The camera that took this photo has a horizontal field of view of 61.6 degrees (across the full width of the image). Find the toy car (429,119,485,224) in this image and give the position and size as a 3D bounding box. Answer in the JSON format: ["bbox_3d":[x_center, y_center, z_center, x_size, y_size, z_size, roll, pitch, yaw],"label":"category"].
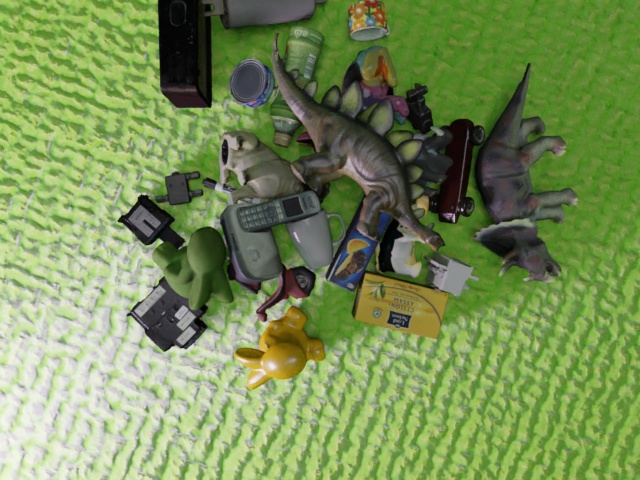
[{"bbox_3d":[0.266,-0.132,1.042,0.053,0.089,0.202,2,95,-46],"label":"toy car"}]

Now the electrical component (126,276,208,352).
[{"bbox_3d":[-0.288,0.148,1.048,0.115,0.058,0.134,-44,94,2],"label":"electrical component"}]

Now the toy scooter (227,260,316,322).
[{"bbox_3d":[-0.111,0.078,1.039,0.184,0.075,0.135,34,97,3],"label":"toy scooter"}]

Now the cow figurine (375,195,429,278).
[{"bbox_3d":[0.162,-0.012,1.054,0.098,0.068,0.167,9,92,4],"label":"cow figurine"}]

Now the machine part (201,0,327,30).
[{"bbox_3d":[-0.099,-0.438,0.993,0.243,0.079,0.079,-15,94,-20],"label":"machine part"}]

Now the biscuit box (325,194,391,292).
[{"bbox_3d":[0.080,-0.002,1.051,0.059,0.063,0.202,26,92,-5],"label":"biscuit box"}]

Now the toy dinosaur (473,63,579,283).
[{"bbox_3d":[0.370,-0.117,1.036,0.192,0.131,0.404,-16,87,-2],"label":"toy dinosaur"}]

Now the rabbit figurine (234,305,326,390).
[{"bbox_3d":[-0.075,0.207,1.003,0.162,0.173,0.121,-20,98,-5],"label":"rabbit figurine"}]

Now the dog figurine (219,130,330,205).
[{"bbox_3d":[-0.087,-0.142,1.036,0.190,0.121,0.172,-5,71,-29],"label":"dog figurine"}]

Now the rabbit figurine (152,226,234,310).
[{"bbox_3d":[-0.220,0.046,0.961,0.121,0.170,0.159,-10,73,-30],"label":"rabbit figurine"}]

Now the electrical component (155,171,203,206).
[{"bbox_3d":[-0.279,-0.102,1.053,0.094,0.021,0.063,-11,93,-1],"label":"electrical component"}]

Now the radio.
[{"bbox_3d":[-0.246,-0.366,0.986,0.073,0.131,0.229,-2,93,0],"label":"radio"}]

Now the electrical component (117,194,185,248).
[{"bbox_3d":[-0.322,-0.024,1.043,0.075,0.048,0.119,-45,92,1],"label":"electrical component"}]

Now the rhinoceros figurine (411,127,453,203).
[{"bbox_3d":[0.178,-0.130,1.001,0.190,0.073,0.112,-42,75,-8],"label":"rhinoceros figurine"}]

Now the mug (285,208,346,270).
[{"bbox_3d":[-0.002,-0.003,1.045,0.110,0.081,0.107,-18,103,-3],"label":"mug"}]

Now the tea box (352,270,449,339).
[{"bbox_3d":[0.156,0.126,1.058,0.170,0.068,0.098,12,92,-4],"label":"tea box"}]

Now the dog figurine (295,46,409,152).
[{"bbox_3d":[0.049,-0.244,1.018,0.219,0.108,0.191,-21,94,2],"label":"dog figurine"}]

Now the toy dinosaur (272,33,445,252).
[{"bbox_3d":[0.050,-0.159,0.929,0.471,0.105,0.198,43,92,4],"label":"toy dinosaur"}]

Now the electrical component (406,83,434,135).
[{"bbox_3d":[0.192,-0.250,1.025,0.045,0.078,0.102,-32,137,-4],"label":"electrical component"}]

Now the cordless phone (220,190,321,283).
[{"bbox_3d":[-0.076,-0.008,0.967,0.184,0.088,0.146,-17,76,-7],"label":"cordless phone"}]
